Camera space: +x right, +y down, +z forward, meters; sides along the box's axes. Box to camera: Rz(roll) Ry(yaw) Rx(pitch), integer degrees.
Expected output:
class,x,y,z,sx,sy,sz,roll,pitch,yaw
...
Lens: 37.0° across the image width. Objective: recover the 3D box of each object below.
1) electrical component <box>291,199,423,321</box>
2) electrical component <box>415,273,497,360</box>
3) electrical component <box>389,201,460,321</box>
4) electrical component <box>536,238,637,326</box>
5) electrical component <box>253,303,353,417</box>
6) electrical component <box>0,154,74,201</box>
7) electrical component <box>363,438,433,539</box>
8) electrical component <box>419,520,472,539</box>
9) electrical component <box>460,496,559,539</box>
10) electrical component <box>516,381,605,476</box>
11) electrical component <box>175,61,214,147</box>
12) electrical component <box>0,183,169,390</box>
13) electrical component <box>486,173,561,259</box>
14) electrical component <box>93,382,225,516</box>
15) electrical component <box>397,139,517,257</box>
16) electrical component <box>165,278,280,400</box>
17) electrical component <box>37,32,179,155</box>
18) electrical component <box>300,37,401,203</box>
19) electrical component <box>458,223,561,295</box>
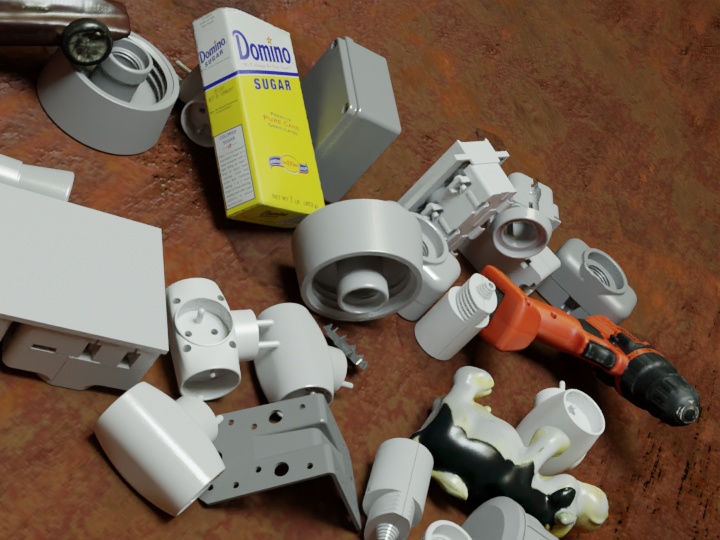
class,x,y,z,sx,sy,sz,roll,pitch,yaw
electrical component,0.000,0.000,0.865,0.108,0.108,0.060,17,49,-30
electrical component,0.088,0.037,0.924,0.043,0.081,0.043,25,39,-22
electrical component,0.038,-0.011,0.947,0.095,0.059,0.054,44,36,3
electrical component,0.231,0.018,1.094,0.095,0.059,0.054,45,36,4
electrical component,-0.037,0.072,0.808,0.079,0.043,0.077,20,38,-40
electrical component,-0.240,-0.059,0.757,0.065,0.044,0.044,19,42,-21
electrical component,0.025,0.164,0.770,0.043,0.043,0.081,34,37,-11
electrical component,0.048,0.205,0.740,0.045,0.055,0.045,25,39,-22
electrical component,0.101,0.207,0.767,0.051,0.080,0.080,37,36,-17
electrical component,0.165,0.127,0.907,0.044,0.077,0.079,32,37,-14
electrical component,-0.135,-0.154,0.946,0.079,0.044,0.077,39,36,-4
electrical component,-0.223,0.007,0.688,0.186,0.060,0.105,16,43,-31
electrical component,0.149,-0.048,1.003,0.078,0.058,0.057,25,41,-17
electrical component,-0.119,0.107,0.697,0.077,0.043,0.079,46,36,5
electrical component,0.080,-0.056,0.978,0.079,0.121,0.063,-10,63,-47
electrical component,-0.097,0.047,0.767,0.079,0.044,0.077,-3,54,-23
electrical component,-0.199,-0.153,0.872,0.108,0.060,0.108,24,40,-22
electrical component,-0.021,-0.135,0.978,0.056,0.108,0.108,21,41,-30
electrical component,0.147,-0.019,1.061,0.089,0.050,0.056,49,38,9
